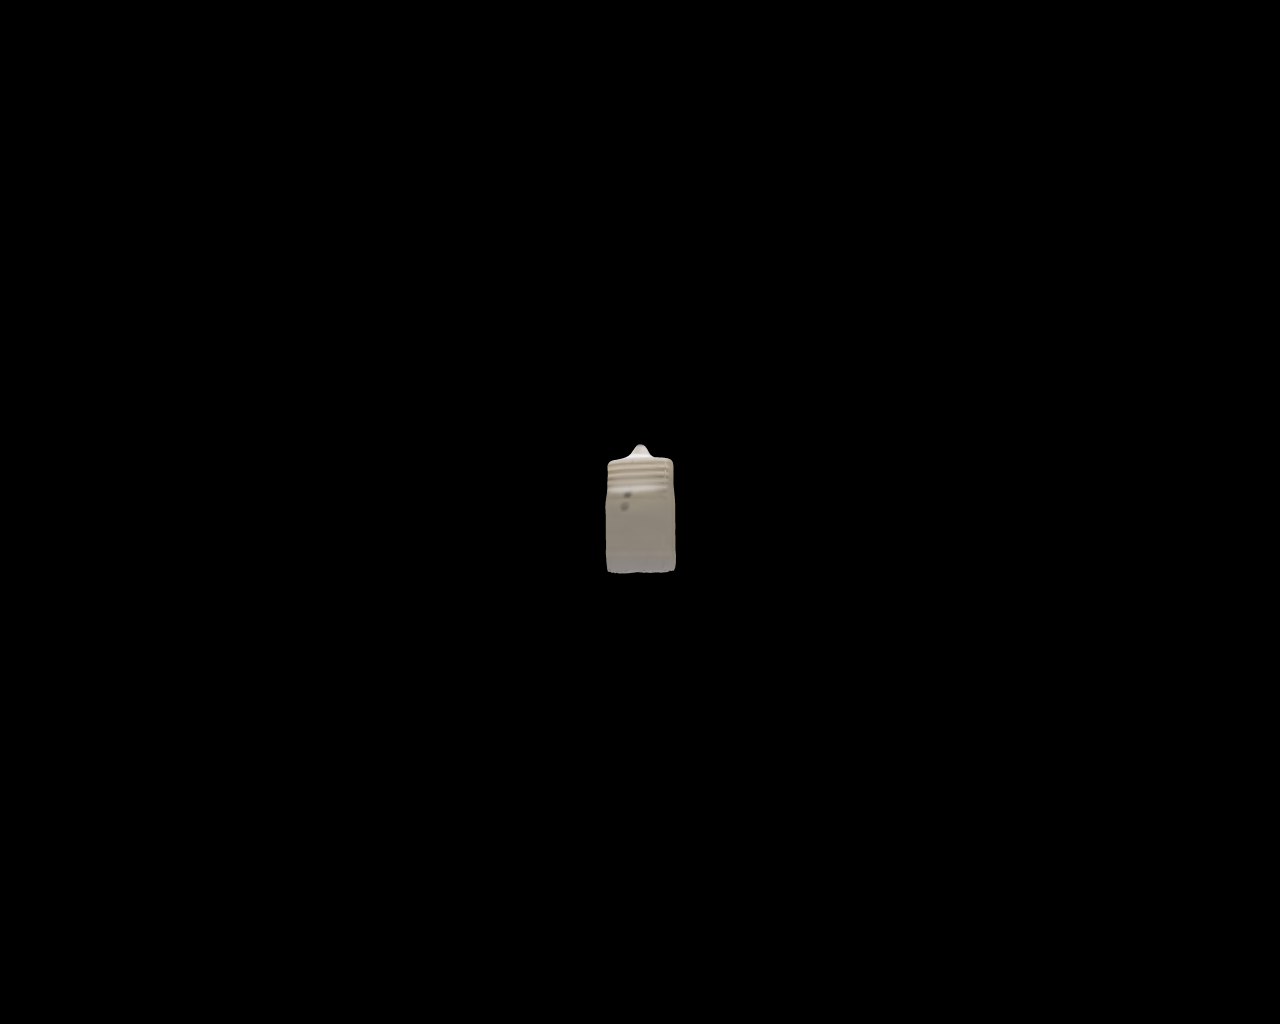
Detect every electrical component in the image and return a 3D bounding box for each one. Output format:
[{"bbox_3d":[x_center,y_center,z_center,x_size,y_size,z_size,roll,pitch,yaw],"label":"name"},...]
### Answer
[{"bbox_3d":[0.001,-0.003,0.650,0.043,0.081,0.043,0,-5,0],"label":"electrical component"}]
